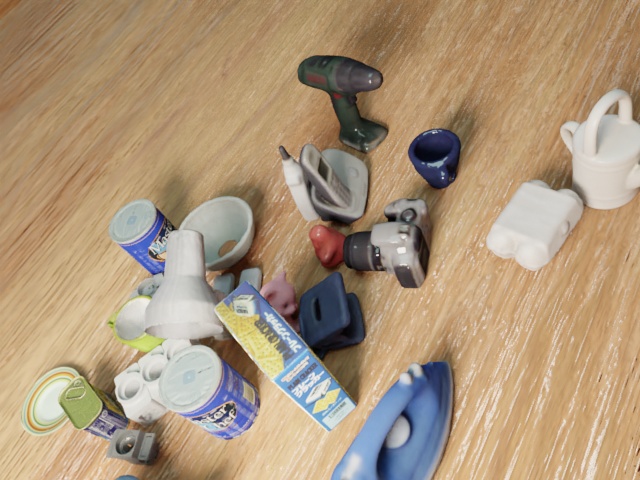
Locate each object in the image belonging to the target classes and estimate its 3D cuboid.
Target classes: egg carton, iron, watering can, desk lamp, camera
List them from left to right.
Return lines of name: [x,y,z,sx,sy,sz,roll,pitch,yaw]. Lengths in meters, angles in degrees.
desk lamp: [-0.195,0.093,0.959,0.117,0.214,0.203,-11,52,17]
camera: [0.111,-0.001,0.966,0.136,0.101,0.143,-1,56,23]
iron: [0.099,0.247,0.762,0.118,0.142,0.258,20,66,34]
egg carton: [0.339,-0.025,0.902,0.107,0.070,0.150,26,69,36]
watering can: [0.440,-0.140,0.860,0.172,0.195,0.101,17,65,33]

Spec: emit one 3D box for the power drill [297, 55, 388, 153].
power drill: [0.059,-0.273,1.118,0.228,0.209,0.076,32,73,38]

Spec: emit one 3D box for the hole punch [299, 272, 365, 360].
hole punch: [0.011,0.122,0.927,0.101,0.091,0.108,-19,50,10]

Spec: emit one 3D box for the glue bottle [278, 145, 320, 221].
glue bottle: [-0.040,-0.114,1.069,0.037,0.174,0.078,-10,53,17]

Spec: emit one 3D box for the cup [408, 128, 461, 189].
cup: [0.213,-0.127,1.017,0.091,0.095,0.117,-19,50,10]

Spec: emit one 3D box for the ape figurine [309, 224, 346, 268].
ape figurine: [0.009,0.004,1.014,0.076,0.092,0.078,-6,54,21]

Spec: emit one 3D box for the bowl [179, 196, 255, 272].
bowl: [-0.193,0.000,1.119,0.167,0.075,0.167,-12,52,16]

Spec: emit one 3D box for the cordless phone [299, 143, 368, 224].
cordless phone: [0.020,-0.130,1.046,0.094,0.186,0.147,-7,53,20]

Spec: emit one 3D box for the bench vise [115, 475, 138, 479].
bench vise: [-0.258,0.363,0.785,0.207,0.220,0.121,-32,49,0]

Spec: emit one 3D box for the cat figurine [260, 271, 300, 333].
cat figurine: [-0.081,0.120,0.952,0.128,0.118,0.067,-45,51,-11]
